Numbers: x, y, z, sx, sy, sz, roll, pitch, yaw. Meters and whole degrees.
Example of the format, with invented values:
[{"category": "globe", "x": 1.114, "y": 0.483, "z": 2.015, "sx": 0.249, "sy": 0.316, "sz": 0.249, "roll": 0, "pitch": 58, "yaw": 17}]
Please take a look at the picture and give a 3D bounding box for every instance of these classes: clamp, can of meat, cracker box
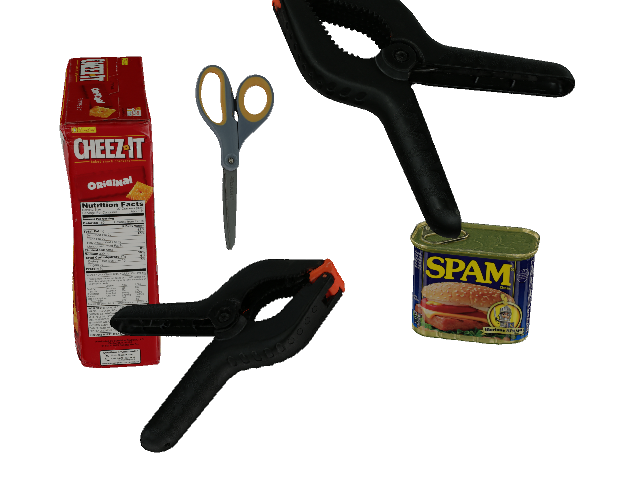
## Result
[{"category": "clamp", "x": -0.062, "y": 0.070, "z": 0.723, "sx": 0.171, "sy": 0.120, "sz": 0.039, "roll": -23, "pitch": -34, "yaw": 11}, {"category": "clamp", "x": 0.049, "y": -0.104, "z": 0.709, "sx": 0.210, "sy": 0.164, "sz": 0.036, "roll": 31, "pitch": -30, "yaw": 5}, {"category": "can of meat", "x": 0.124, "y": 0.035, "z": 0.874, "sx": 0.102, "sy": 0.084, "sz": 0.057, "roll": 6, "pitch": 24, "yaw": 14}, {"category": "cracker box", "x": -0.174, "y": -0.026, "z": 0.884, "sx": 0.072, "sy": 0.214, "sz": 0.164, "roll": -3, "pitch": 27, "yaw": -11}]

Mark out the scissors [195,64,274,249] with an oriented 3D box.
[{"category": "scissors", "x": -0.082, "y": -0.098, "z": 1.169, "sx": 0.096, "sy": 0.202, "sz": 0.016, "roll": -14, "pitch": -3, "yaw": -17}]
